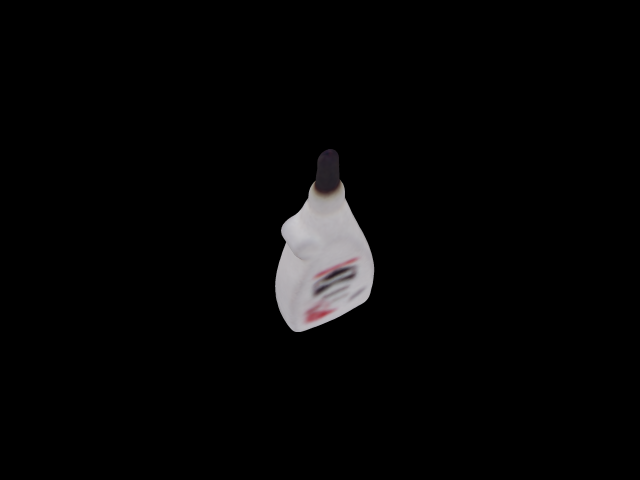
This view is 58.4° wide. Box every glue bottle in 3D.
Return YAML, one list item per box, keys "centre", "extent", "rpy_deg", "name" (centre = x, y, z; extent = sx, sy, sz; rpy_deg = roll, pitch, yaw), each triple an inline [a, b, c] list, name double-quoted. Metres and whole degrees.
- centre: [0.004, 0.001, 0.400]
  extent: [0.078, 0.173, 0.037]
  rpy_deg: [-27, 58, -18]
  name: "glue bottle"
